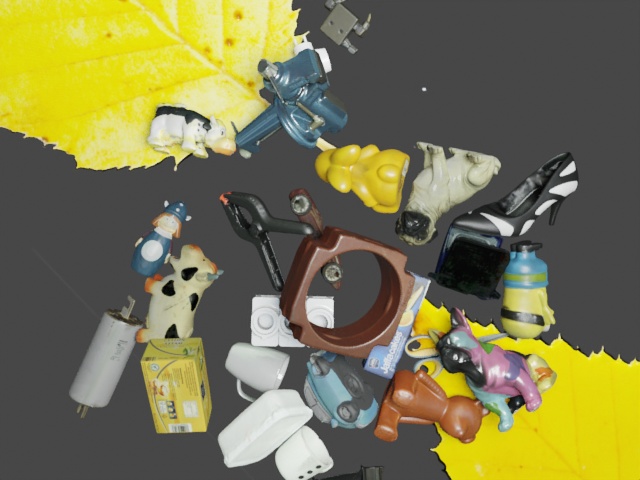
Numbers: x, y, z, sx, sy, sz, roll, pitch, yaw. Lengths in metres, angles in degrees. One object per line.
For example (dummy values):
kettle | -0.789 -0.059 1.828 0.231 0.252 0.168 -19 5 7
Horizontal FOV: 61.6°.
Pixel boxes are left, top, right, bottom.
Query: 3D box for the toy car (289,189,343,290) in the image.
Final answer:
toy car | -0.002 -0.003 1.000 0.053 0.089 0.202 -26 90 -4

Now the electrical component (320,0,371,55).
electrical component | 0.048 -0.415 1.028 0.102 0.045 0.078 36 118 3

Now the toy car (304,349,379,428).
toy car | 0.024 0.284 0.995 0.103 0.109 0.162 -43 81 24

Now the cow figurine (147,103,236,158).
cow figurine | -0.235 -0.206 1.009 0.167 0.068 0.098 6 82 8

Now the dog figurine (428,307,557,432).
dog figurine | 0.306 0.216 0.978 0.219 0.191 0.108 49 130 14

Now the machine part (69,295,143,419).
machine part | -0.399 0.219 1.006 0.079 0.079 0.243 25 90 0

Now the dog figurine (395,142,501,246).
dog figurine | 0.239 -0.076 1.006 0.172 0.121 0.190 10 103 5

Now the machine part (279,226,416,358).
machine part | 0.045 0.088 0.922 0.201 0.087 0.201 17 96 -22

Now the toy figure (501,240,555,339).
toy figure | 0.380 0.094 1.004 0.089 0.082 0.180 -6 94 11

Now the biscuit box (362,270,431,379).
biscuit box | 0.141 0.156 1.012 0.059 0.063 0.202 21 89 1

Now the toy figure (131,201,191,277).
toy figure | -0.299 -0.005 1.019 0.064 0.058 0.154 32 88 -39

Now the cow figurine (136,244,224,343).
cow figurine | -0.258 0.104 1.003 0.127 0.085 0.194 12 93 -2

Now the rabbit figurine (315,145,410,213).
rabbit figurine | 0.065 -0.119 0.984 0.173 0.162 0.121 18 102 18

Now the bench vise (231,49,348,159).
bench vise | -0.070 -0.224 0.964 0.241 0.223 0.129 -29 71 27

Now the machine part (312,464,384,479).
machine part | 0.054 0.468 1.023 0.139 0.039 0.084 -1 95 -2

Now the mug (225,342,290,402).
mug | -0.124 0.245 1.010 0.107 0.081 0.109 23 101 10

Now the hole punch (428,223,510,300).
hole punch | 0.283 0.037 1.011 0.142 0.092 0.115 16 119 -3

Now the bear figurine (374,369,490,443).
bear figurine | 0.211 0.321 0.983 0.196 0.132 0.120 27 112 5

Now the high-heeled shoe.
high-heeled shoe | 0.365 -0.087 0.992 0.249 0.086 0.145 -4 110 -17

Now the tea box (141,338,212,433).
tea box | -0.258 0.265 0.979 0.098 0.068 0.169 -1 115 -1
